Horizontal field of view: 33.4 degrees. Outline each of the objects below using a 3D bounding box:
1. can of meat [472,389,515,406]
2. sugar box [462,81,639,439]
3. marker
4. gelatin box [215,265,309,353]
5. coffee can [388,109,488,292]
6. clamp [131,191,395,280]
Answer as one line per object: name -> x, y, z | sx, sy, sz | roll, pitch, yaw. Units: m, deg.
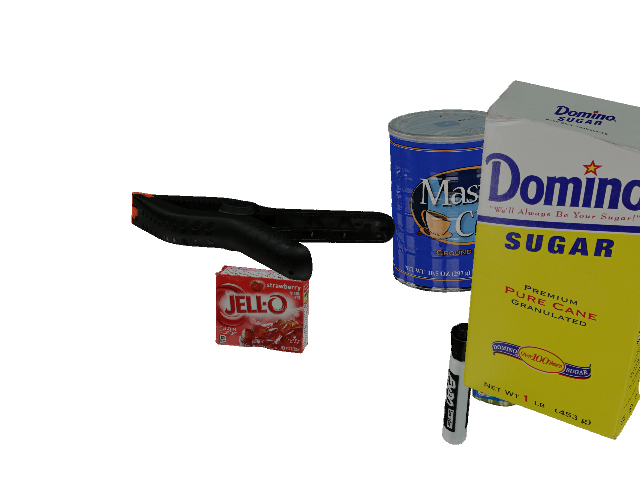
can of meat -> 0.206, 0.129, 1.190 | 0.058, 0.084, 0.101 | 8, 14, 25
sugar box -> 0.127, 0.013, 0.552 | 0.093, 0.176, 0.048 | 17, 40, 25
marker -> 0.103, 0.107, 0.793 | 0.020, 0.121, 0.020 | -1, 41, 1
gelatin box -> -0.056, 0.066, 1.026 | 0.089, 0.073, 0.030 | 5, 17, 12
coffee can -> 0.113, -0.037, 0.950 | 0.103, 0.140, 0.103 | -3, 19, 1
clamp -> -0.063, -0.009, 0.828 | 0.210, 0.036, 0.164 | 8, 13, 18
